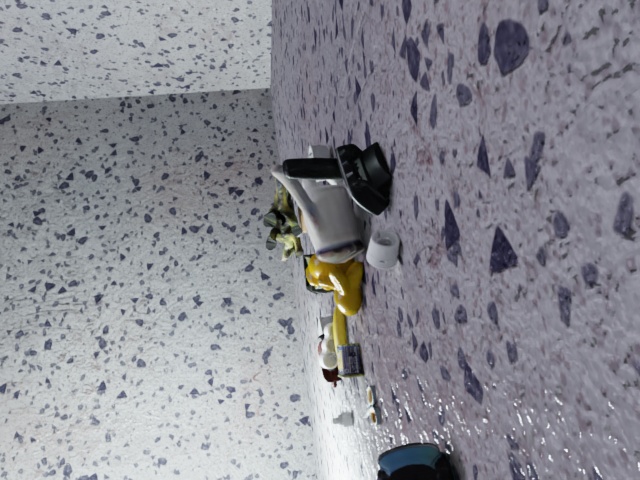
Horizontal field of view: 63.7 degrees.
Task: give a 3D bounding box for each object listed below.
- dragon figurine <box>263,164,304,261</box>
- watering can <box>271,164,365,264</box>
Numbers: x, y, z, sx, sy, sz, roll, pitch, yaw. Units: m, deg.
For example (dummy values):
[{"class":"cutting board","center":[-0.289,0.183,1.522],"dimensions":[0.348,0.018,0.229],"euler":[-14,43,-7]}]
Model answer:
[{"class":"dragon figurine","center":[-0.118,-0.094,1.700],"dimensions":[0.248,0.122,0.402],"euler":[-94,3,-63]},{"class":"watering can","center":[0.003,-0.056,1.113],"dimensions":[0.348,0.103,0.226],"euler":[-2,-105,-65]}]
